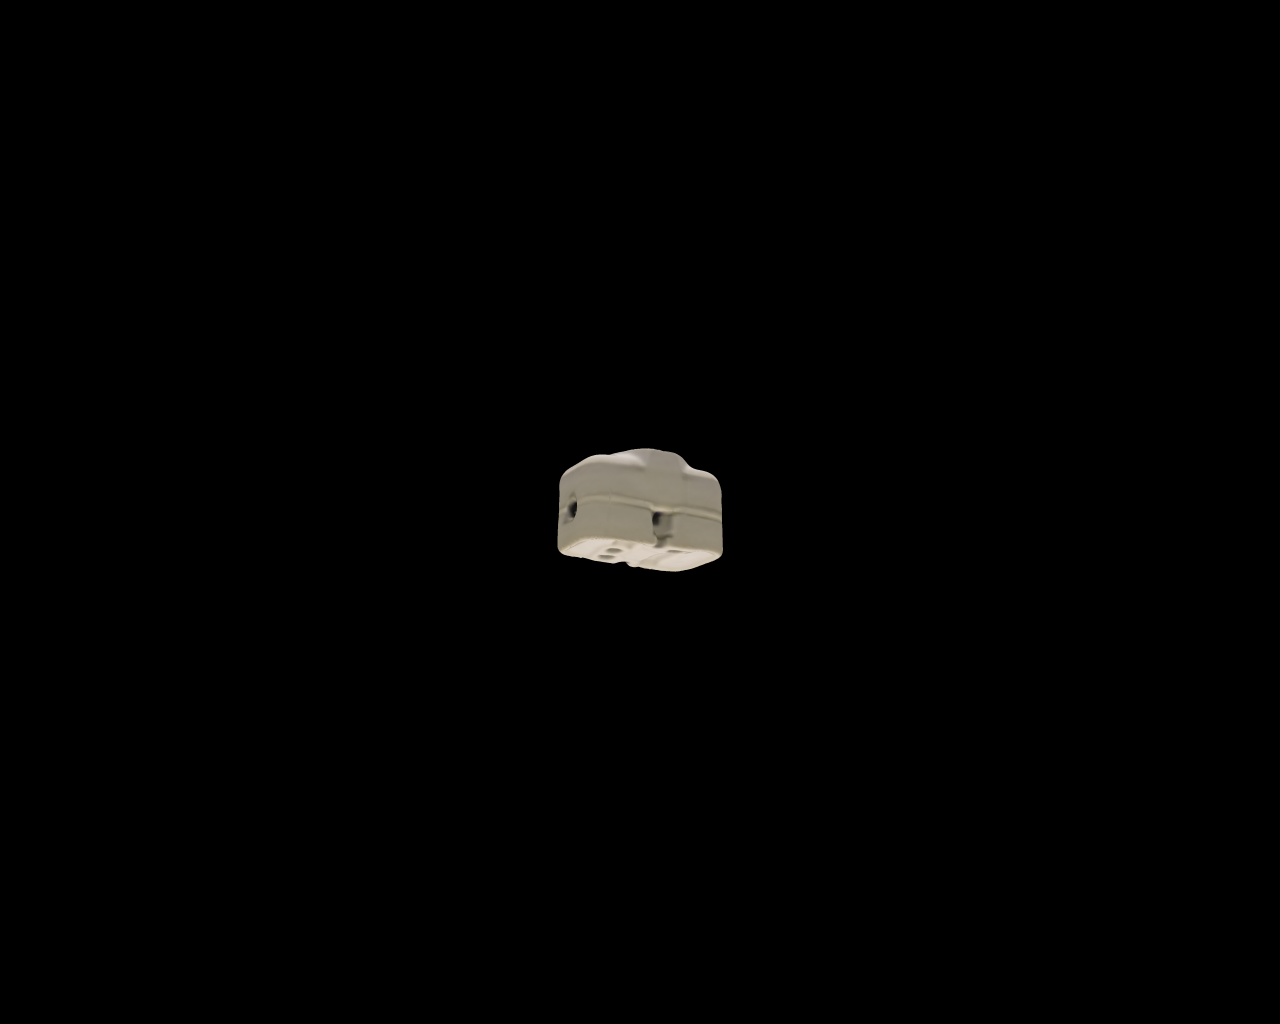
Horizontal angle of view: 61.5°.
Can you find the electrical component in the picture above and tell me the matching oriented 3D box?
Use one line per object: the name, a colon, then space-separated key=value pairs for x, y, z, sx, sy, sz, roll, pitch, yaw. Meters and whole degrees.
electrical component: x=0.001 y=-0.003 z=0.650 sx=0.095 sy=0.059 sz=0.053 roll=9 pitch=-19 yaw=-29
